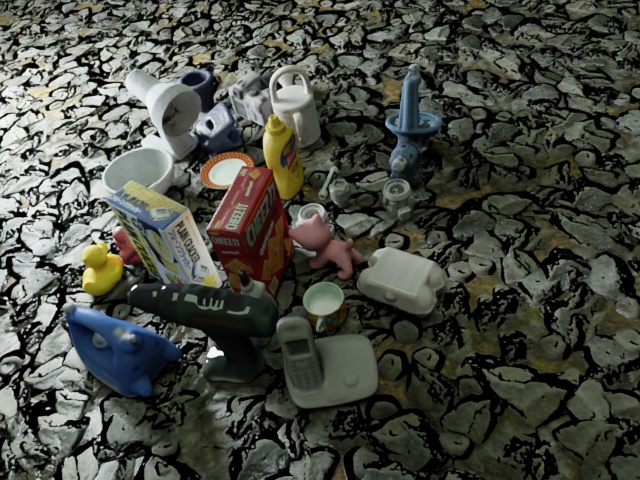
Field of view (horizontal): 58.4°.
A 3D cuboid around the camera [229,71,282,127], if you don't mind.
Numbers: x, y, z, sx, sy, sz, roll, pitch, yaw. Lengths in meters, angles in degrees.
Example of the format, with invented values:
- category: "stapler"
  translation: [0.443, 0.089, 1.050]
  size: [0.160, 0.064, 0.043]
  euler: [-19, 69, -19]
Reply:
- category: "camera"
  translation: [-0.146, -0.380, 1.470]
  size: [0.142, 0.101, 0.137]
  euler: [32, 61, 33]

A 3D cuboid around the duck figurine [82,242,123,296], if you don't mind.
- category: "duck figurine"
  translation: [-0.447, 0.052, 1.147]
  size: [0.077, 0.086, 0.104]
  euler: [3, 49, 14]

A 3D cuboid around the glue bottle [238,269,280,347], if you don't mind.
- category: "glue bottle"
  translation: [-0.111, 0.106, 0.973]
  size: [0.037, 0.173, 0.078]
  euler: [11, 51, 21]

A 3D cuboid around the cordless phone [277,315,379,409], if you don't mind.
- category: "cordless phone"
  translation: [0.010, 0.175, 0.878]
  size: [0.147, 0.185, 0.094]
  euler: [-12, 47, 0]

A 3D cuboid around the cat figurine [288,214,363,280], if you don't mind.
- category: "cat figurine"
  translation: [0.010, 0.004, 1.080]
  size: [0.127, 0.118, 0.067]
  euler: [16, 53, 24]

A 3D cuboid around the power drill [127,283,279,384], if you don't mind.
- category: "power drill"
  translation: [-0.172, 0.147, 0.923]
  size: [0.229, 0.209, 0.075]
  euler: [1, 48, 12]

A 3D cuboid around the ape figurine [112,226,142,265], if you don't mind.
- category: "ape figurine"
  translation: [-0.393, 0.006, 1.175]
  size: [0.076, 0.092, 0.078]
  euler: [-1, 48, 10]

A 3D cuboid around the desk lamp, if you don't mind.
- category: "desk lamp"
  translation: [-0.368, -0.293, 1.358]
  size: [0.202, 0.214, 0.118]
  euler: [28, 59, 31]

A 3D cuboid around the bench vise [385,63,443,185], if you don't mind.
- category: "bench vise"
  translation: [0.198, -0.236, 1.190]
  size: [0.121, 0.220, 0.207]
  euler: [-5, 48, 7]

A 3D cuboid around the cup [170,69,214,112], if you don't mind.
- category: "cup"
  translation: [-0.330, -0.388, 1.517]
  size: [0.117, 0.095, 0.091]
  euler: [-2, 48, 9]

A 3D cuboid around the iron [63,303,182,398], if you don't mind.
- category: "iron"
  translation: [-0.373, 0.165, 0.992]
  size: [0.257, 0.142, 0.119]
  euler: [19, 54, 26]

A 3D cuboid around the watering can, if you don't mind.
- category: "watering can"
  translation: [-0.066, -0.323, 1.339]
  size: [0.101, 0.194, 0.172]
  euler: [-31, 50, -17]

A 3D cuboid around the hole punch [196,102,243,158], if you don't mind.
- category: "hole punch"
  translation: [-0.252, -0.269, 1.397]
  size: [0.101, 0.091, 0.108]
  euler: [-24, 48, -10]

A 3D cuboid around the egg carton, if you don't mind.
- category: "egg carton"
  translation: [0.145, 0.075, 1.021]
  size: [0.150, 0.069, 0.107]
  euler: [18, 54, 25]

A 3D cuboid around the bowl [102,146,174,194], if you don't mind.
- category: "bowl"
  translation: [-0.406, -0.136, 1.318]
  size: [0.167, 0.075, 0.167]
  euler: [-5, 47, 6]
